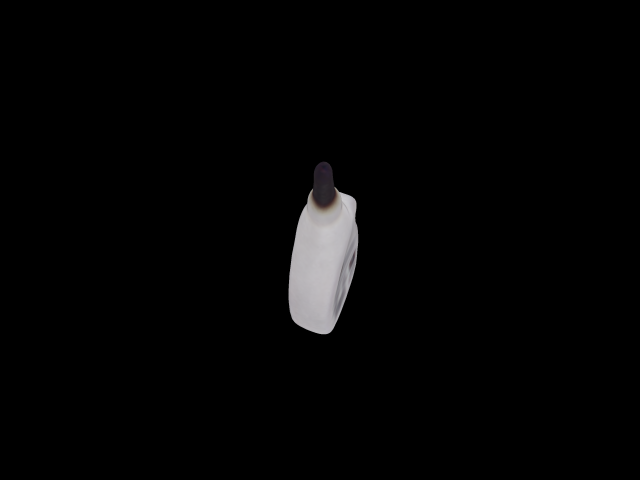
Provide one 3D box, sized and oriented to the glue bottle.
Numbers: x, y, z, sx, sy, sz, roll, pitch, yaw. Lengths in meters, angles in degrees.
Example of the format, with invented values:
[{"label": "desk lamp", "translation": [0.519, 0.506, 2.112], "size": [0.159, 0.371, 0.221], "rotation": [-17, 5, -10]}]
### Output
[{"label": "glue bottle", "translation": [0.004, 0.001, 0.400], "size": [0.037, 0.173, 0.078], "rotation": [18, 62, 11]}]
